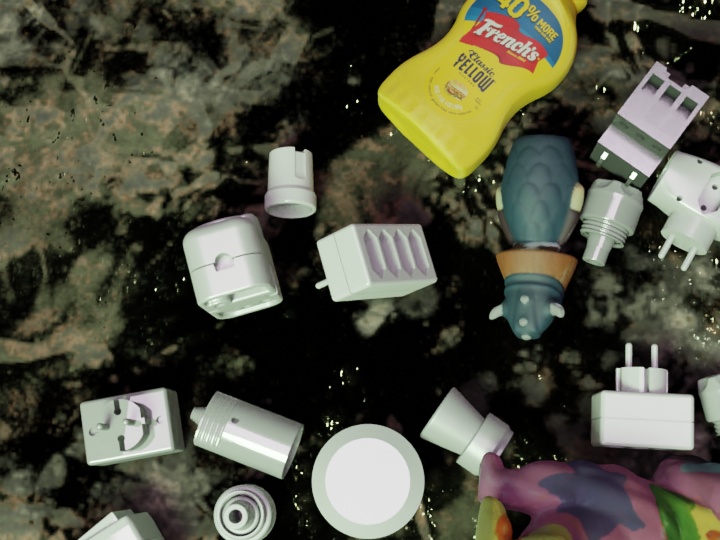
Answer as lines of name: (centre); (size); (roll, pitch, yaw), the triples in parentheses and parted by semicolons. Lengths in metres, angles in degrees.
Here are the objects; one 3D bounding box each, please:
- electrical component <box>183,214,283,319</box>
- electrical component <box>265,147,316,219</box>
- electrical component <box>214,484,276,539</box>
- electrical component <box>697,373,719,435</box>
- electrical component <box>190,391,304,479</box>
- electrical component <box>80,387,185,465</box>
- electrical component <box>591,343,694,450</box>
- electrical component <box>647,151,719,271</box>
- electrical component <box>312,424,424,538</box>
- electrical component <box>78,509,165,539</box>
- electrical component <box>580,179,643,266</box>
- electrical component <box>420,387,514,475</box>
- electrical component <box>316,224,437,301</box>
electrical component: (-0.094, -0.003, 0.797); (0.054, 0.095, 0.059); (-16, 79, 0)
electrical component: (-0.054, -0.068, 0.835); (0.040, 0.040, 0.046); (-1, 74, 3)
electrical component: (-0.085, 0.177, 0.780); (0.043, 0.062, 0.043); (-1, 79, 3)
electrical component: (0.274, 0.105, 0.783); (0.043, 0.043, 0.062); (-13, 80, 1)
electrical component: (-0.087, 0.121, 0.800); (0.081, 0.043, 0.043); (20, 81, 7)
electrical component: (-0.171, 0.114, 0.789); (0.066, 0.076, 0.047); (-10, 79, 1)
electrical component: (0.206, 0.092, 0.786); (0.066, 0.047, 0.076); (3, 80, 4)
electrical component: (0.253, -0.038, 0.810); (0.077, 0.043, 0.079); (30, 83, 8)
electrical component: (0.007, 0.154, 0.785); (0.080, 0.051, 0.080); (-1, 80, 3)
electrical component: (-0.189, 0.220, 0.778); (0.096, 0.061, 0.061); (-32, 79, -3)
electrical component: (0.187, -0.034, 0.813); (0.043, 0.043, 0.062); (20, 83, 7)
electrical component: (0.079, 0.120, 0.790); (0.055, 0.045, 0.045); (34, 83, 8)
electrical component: (0.000, 0.000, 0.807); (0.076, 0.083, 0.047); (-25, 76, 38)
